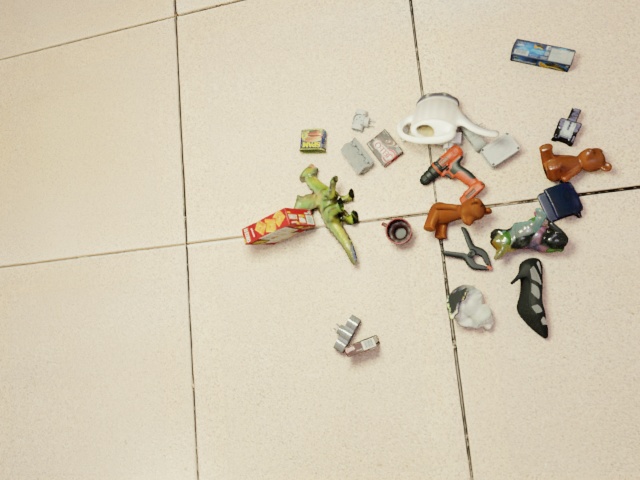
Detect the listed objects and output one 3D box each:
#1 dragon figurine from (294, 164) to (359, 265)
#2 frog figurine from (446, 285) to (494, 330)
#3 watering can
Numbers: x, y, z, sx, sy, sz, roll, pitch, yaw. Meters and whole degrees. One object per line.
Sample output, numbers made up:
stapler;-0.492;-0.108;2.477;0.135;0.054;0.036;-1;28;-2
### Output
dragon figurine;0.006;-0.096;1.915;0.241;0.122;0.414;-13;77;31
frog figurine;0.511;0.228;1.731;0.158;0.122;0.138;24;81;-19
watering can;0.438;-0.411;1.774;0.347;0.102;0.229;3;52;21
